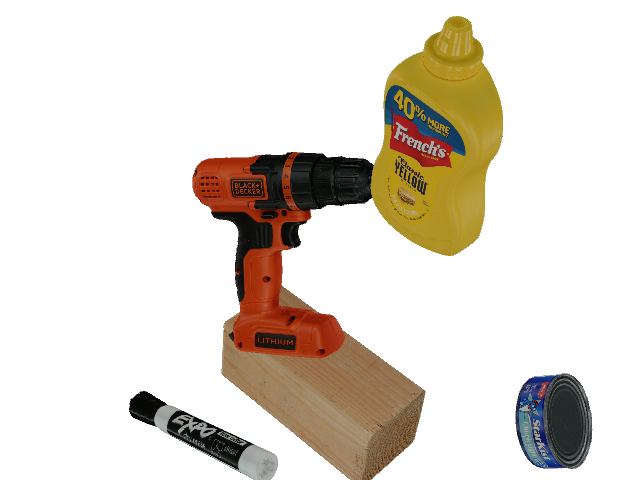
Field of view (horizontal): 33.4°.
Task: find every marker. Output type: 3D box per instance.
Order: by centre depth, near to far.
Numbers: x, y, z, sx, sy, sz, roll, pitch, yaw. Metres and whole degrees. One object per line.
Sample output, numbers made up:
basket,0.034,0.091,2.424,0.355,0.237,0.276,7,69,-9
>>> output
marker,-0.076,0.119,0.658,0.121,0.020,0.020,17,11,39

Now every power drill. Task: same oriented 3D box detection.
power drill,-0.024,0.011,0.979,0.185,0.188,0.057,2,16,28

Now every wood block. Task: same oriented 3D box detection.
wood block,-0.001,0.150,1.130,0.206,0.090,0.090,35,50,28

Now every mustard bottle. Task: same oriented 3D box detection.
mustard bottle,0.087,-0.081,0.783,0.058,0.192,0.096,-31,57,-28

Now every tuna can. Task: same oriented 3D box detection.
tuna can,0.214,0.166,0.977,0.034,0.086,0.085,-11,-7,40
